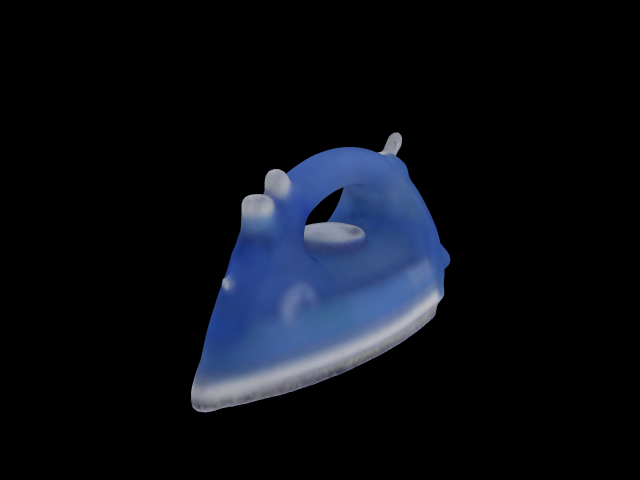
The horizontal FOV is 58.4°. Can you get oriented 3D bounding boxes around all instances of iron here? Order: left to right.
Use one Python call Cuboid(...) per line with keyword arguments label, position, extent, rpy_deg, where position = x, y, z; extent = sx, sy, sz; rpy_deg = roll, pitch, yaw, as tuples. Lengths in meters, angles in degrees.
Cuboid(label="iron", position=(0.004, 0.001, 0.400), extent=(0.118, 0.141, 0.259), rpy_deg=(8, 16, 31))
